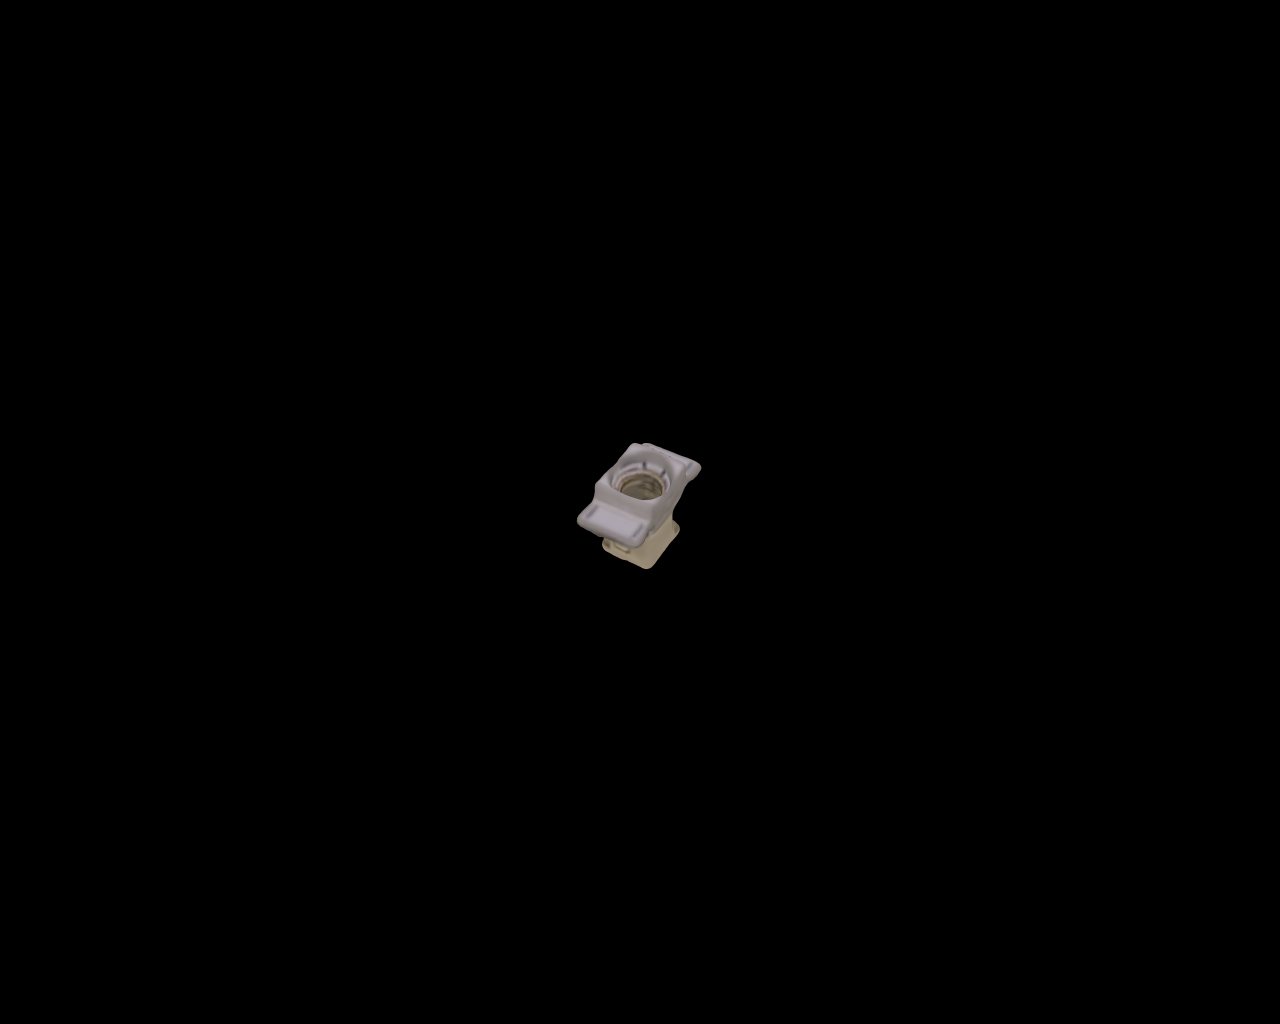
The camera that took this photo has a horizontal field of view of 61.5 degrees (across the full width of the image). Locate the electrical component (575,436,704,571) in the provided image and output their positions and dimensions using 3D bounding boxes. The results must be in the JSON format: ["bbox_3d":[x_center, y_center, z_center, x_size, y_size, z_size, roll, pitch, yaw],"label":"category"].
[{"bbox_3d":[0.001,-0.003,0.650,0.042,0.063,0.081,24,50,22],"label":"electrical component"}]
